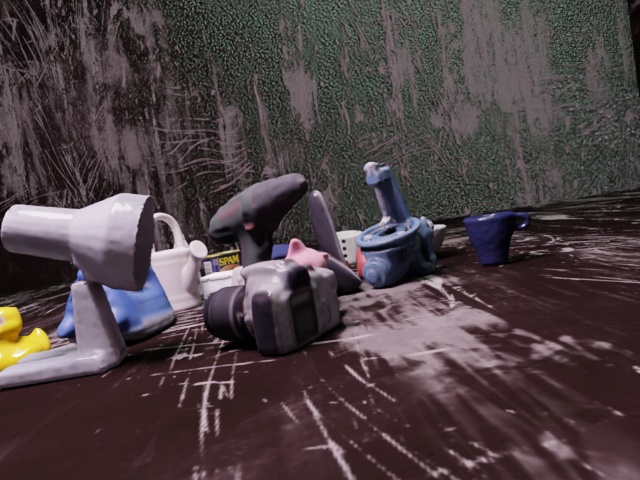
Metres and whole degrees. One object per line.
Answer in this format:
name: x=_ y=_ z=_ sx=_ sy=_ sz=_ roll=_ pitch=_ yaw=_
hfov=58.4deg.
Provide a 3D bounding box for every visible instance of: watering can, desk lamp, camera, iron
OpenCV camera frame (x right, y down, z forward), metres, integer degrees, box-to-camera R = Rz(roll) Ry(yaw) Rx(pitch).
watering can: x=-0.292 y=0.041 z=1.131 sx=0.172 sy=0.194 sz=0.101 roll=-8 pitch=3 yaw=11
desk lamp: x=-0.295 y=0.054 z=0.706 sx=0.203 sy=0.213 sz=0.118 roll=-9 pitch=3 yaw=-6
camera: x=-0.065 y=0.075 z=0.702 sx=0.136 sy=0.101 sz=0.143 roll=-7 pitch=3 yaw=30
iron: x=-0.310 y=0.082 z=0.922 sx=0.118 sy=0.141 sz=0.259 roll=-8 pitch=3 yaw=10

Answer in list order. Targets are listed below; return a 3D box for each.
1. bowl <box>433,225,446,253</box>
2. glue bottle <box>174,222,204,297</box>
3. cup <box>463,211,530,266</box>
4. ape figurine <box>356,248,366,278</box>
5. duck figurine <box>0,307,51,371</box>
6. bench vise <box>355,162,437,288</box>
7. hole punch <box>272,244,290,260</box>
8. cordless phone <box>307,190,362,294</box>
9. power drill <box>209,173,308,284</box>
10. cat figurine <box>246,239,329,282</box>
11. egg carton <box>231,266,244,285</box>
bowl: x=0.212 y=0.013 z=1.322 sx=0.167 sy=0.075 sz=0.167 roll=-9 pitch=3 yaw=1
glue bottle: x=-0.296 y=0.047 z=1.247 sx=0.037 sy=0.173 sz=0.078 roll=-8 pitch=3 yaw=21
cup: x=0.330 y=-0.002 z=1.057 sx=0.117 sy=0.095 sz=0.092 roll=-8 pitch=3 yaw=20
ape figurine: x=0.103 y=0.029 z=1.165 sx=0.076 sy=0.092 sz=0.077 roll=-12 pitch=4 yaw=-40
duck figurine: x=-0.431 y=0.135 z=0.798 sx=0.077 sy=0.086 sz=0.105 roll=-7 pitch=3 yaw=26
bench vise: x=0.132 y=-0.035 z=1.055 sx=0.121 sy=0.220 sz=0.208 roll=-8 pitch=3 yaw=23
hole punch: x=-0.074 y=0.056 z=1.198 sx=0.109 sy=0.091 sz=0.101 roll=-10 pitch=3 yaw=-16
cordless phone: x=0.009 y=0.004 z=1.029 sx=0.094 sy=0.185 sz=0.147 roll=-10 pitch=3 yaw=-11
power drill: x=-0.085 y=0.014 z=0.889 sx=0.076 sy=0.208 sz=0.228 roll=-12 pitch=4 yaw=-44
cat figurine: x=-0.040 y=0.058 z=0.786 sx=0.128 sy=0.118 sz=0.067 roll=-10 pitch=3 yaw=-13
egg carton: x=-0.101 y=0.078 z=1.063 sx=0.107 sy=0.069 sz=0.150 roll=-11 pitch=3 yaw=-29
